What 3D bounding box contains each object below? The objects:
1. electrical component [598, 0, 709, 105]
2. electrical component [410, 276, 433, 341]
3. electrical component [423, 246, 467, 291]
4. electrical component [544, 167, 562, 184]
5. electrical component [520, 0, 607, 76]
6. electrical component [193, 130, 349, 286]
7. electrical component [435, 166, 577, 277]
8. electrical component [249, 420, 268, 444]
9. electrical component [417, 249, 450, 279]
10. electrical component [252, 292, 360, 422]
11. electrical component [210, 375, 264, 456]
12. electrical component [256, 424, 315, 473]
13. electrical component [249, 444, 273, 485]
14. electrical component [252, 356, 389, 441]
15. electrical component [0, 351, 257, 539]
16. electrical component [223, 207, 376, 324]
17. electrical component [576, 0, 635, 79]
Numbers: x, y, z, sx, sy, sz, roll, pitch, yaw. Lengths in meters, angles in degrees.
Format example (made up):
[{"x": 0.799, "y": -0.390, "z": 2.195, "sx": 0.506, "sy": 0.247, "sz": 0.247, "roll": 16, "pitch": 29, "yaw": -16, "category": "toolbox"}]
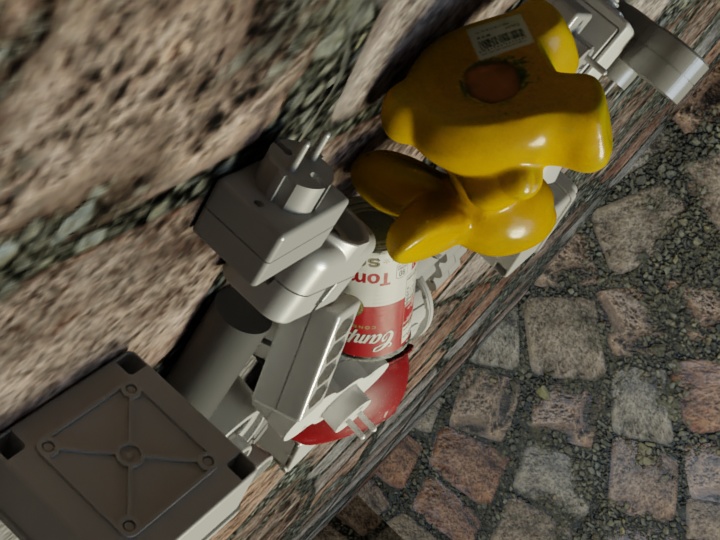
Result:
[{"x": 0.216, "y": -0.174, "z": 0.887, "sx": 0.052, "sy": 0.138, "sz": 0.073, "roll": 26, "pitch": 110, "yaw": -40, "category": "electrical component"}, {"x": 0.022, "y": 0.033, "z": 0.980, "sx": 0.051, "sy": 0.080, "sz": 0.080, "roll": -28, "pitch": 158, "yaw": -46, "category": "electrical component"}, {"x": 0.060, "y": -0.012, "z": 1.037, "sx": 0.074, "sy": 0.052, "sz": 0.138, "roll": -45, "pitch": 169, "yaw": -16, "category": "electrical component"}, {"x": 0.109, "y": -0.102, "z": 0.800, "sx": 0.099, "sy": 0.099, "sz": 0.064, "roll": -34, "pitch": 156, "yaw": -52, "category": "electrical component"}, {"x": 0.143, "y": -0.158, "z": 0.778, "sx": 0.065, "sy": 0.077, "sz": 0.047, "roll": -53, "pitch": 168, "yaw": 25, "category": "electrical component"}, {"x": -0.038, "y": -0.042, "z": 0.563, "sx": 0.066, "sy": 0.047, "sz": 0.076, "roll": -34, "pitch": 163, "yaw": -52, "category": "electrical component"}, {"x": 0.118, "y": -0.065, "z": 0.926, "sx": 0.056, "sy": 0.109, "sz": 0.108, "roll": -40, "pitch": 167, "yaw": -23, "category": "electrical component"}, {"x": -0.112, "y": 0.144, "z": 0.941, "sx": 0.055, "sy": 0.048, "sz": 0.066, "roll": -52, "pitch": 171, "yaw": -21, "category": "electrical component"}, {"x": 0.049, "y": -0.025, "z": 0.943, "sx": 0.047, "sy": 0.055, "sz": 0.055, "roll": -47, "pitch": 170, "yaw": 17, "category": "electrical component"}, {"x": -0.053, "y": 0.047, "z": 0.737, "sx": 0.083, "sy": 0.076, "sz": 0.047, "roll": -69, "pitch": 168, "yaw": 16, "category": "electrical component"}, {"x": -0.118, "y": 0.130, "z": 0.825, "sx": 0.108, "sy": 0.060, "sz": 0.108, "roll": -45, "pitch": 169, "yaw": -11, "category": "electrical component"}, {"x": -0.068, "y": 0.149, "z": 1.081, "sx": 0.061, "sy": 0.062, "sz": 0.096, "roll": -41, "pitch": 167, "yaw": -31, "category": "electrical component"}, {"x": -0.115, "y": 0.169, "z": 0.990, "sx": 0.045, "sy": 0.055, "sz": 0.045, "roll": -46, "pitch": 169, "yaw": -11, "category": "electrical component"}, {"x": -0.017, "y": 0.099, "z": 0.827, "sx": 0.052, "sy": 0.073, "sz": 0.138, "roll": -50, "pitch": 166, "yaw": 27, "category": "electrical component"}, {"x": -0.133, "y": 0.117, "z": 0.595, "sx": 0.109, "sy": 0.109, "sz": 0.056, "roll": -37, "pitch": 162, "yaw": -46, "category": "electrical component"}, {"x": -0.033, "y": -0.012, "z": 0.670, "sx": 0.059, "sy": 0.054, "sz": 0.095, "roll": -52, "pitch": 168, "yaw": 22, "category": "electrical component"}, {"x": 0.167, "y": -0.179, "z": 0.835, "sx": 0.096, "sy": 0.062, "sz": 0.061, "roll": -51, "pitch": 169, "yaw": 16, "category": "electrical component"}]
